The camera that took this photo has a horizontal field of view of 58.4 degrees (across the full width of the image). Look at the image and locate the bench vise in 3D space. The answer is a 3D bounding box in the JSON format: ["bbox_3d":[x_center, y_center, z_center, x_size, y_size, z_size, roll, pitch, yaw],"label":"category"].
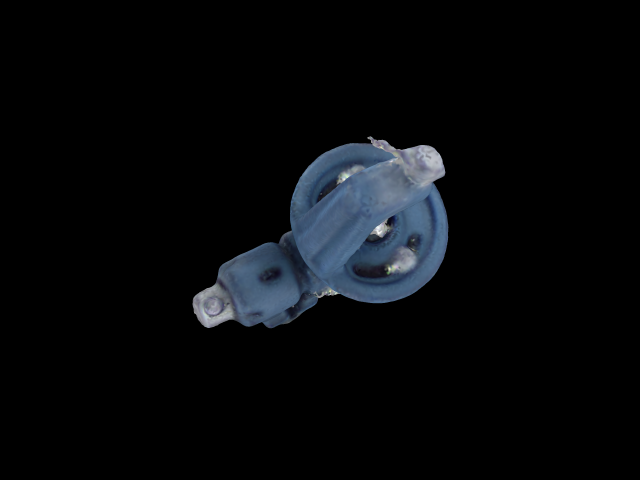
[{"bbox_3d":[0.012,0.010,0.399,0.121,0.220,0.207,43,85,6],"label":"bench vise"}]
